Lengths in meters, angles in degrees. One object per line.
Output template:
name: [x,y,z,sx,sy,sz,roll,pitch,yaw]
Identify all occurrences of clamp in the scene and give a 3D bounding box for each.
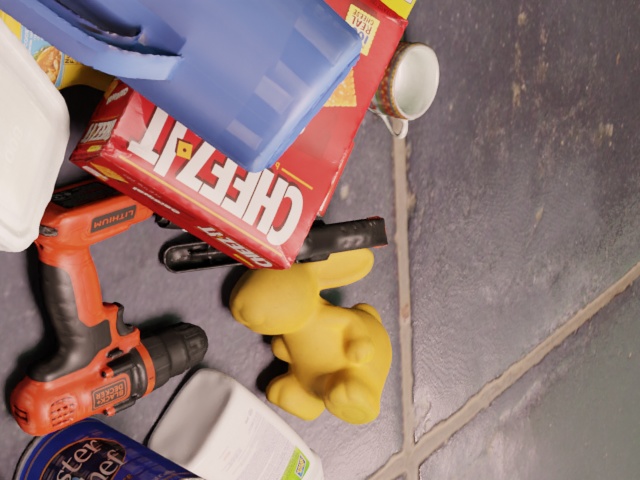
clamp: [-0.006,0.001,0.911,0.209,0.165,0.036,-8,92,-40]

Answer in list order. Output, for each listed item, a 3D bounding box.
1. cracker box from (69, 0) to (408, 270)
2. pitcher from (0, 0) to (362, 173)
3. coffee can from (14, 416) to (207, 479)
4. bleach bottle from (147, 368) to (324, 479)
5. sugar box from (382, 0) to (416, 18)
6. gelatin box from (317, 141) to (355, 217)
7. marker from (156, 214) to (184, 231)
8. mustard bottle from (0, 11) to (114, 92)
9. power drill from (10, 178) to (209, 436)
cracker box: [-0.052,-0.109,0.762,0.164,0.072,0.213,32,75,-26]
pitcher: [-0.101,-0.148,0.632,0.149,0.243,0.145,-51,-177,-9]
coffee can: [-0.159,0.209,0.841,0.102,0.141,0.103,-22,120,-44]
bleach bottle: [-0.062,0.220,1.030,0.102,0.068,0.250,-57,142,-17]
sugar box: [0.048,-0.195,0.977,0.048,0.093,0.176,30,78,-7]
gelatin box: [-0.022,-0.066,0.943,0.030,0.089,0.073,33,77,-48]
marker: [-0.097,-0.013,0.929,0.120,0.020,0.020,11,95,-52]
mustard bottle: [-0.189,-0.147,0.731,0.191,0.058,0.096,-11,114,-49]
power drill: [-0.162,0.046,0.841,0.184,0.057,0.188,-22,120,-45]
